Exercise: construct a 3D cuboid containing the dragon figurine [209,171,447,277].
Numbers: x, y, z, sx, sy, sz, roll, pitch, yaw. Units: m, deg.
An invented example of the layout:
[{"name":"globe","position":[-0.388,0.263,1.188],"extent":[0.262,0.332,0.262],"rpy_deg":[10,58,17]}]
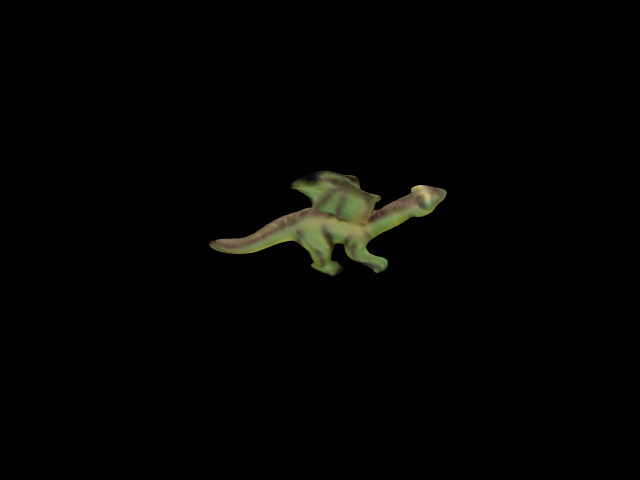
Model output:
[{"name":"dragon figurine","position":[0.003,-0.043,0.850],"extent":[0.410,0.125,0.237],"rpy_deg":[-3,-33,-2]}]
